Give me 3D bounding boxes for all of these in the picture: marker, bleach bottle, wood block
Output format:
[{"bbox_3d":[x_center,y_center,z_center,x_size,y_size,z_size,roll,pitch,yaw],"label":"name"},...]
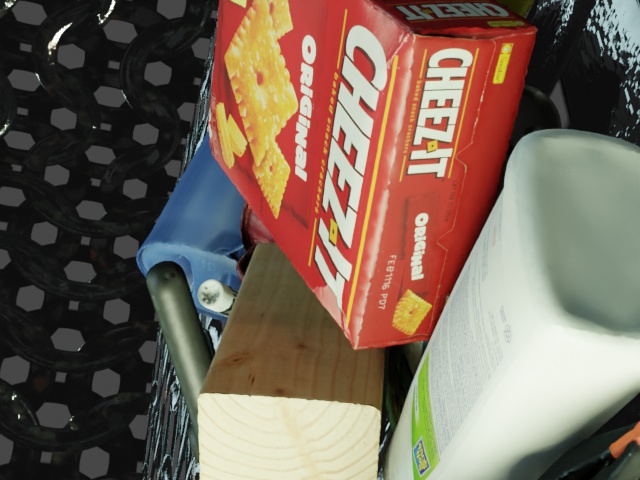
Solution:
[{"bbox_3d":[-0.048,0.050,0.733,0.121,0.020,0.020,36,-122,-63],"label":"marker"},{"bbox_3d":[0.077,0.066,0.486,0.251,0.068,0.102,112,165,-54],"label":"bleach bottle"},{"bbox_3d":[-0.007,0.080,0.617,0.206,0.090,0.091,-77,-10,-69],"label":"wood block"}]

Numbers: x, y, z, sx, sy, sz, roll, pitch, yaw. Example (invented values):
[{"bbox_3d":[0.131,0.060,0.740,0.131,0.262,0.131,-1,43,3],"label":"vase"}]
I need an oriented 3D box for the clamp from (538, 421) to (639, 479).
[{"bbox_3d":[0.077,0.124,0.416,0.172,0.039,0.120,-48,6,24],"label":"clamp"}]

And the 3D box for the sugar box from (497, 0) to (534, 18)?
[{"bbox_3d":[0.054,-0.110,0.661,0.176,0.093,0.048,114,162,-53],"label":"sugar box"}]

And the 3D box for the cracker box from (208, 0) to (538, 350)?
[{"bbox_3d":[0.010,-0.071,0.555,0.214,0.072,0.164,-128,38,-50],"label":"cracker box"}]

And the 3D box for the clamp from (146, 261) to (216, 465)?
[{"bbox_3d":[-0.069,0.122,0.694,0.164,0.036,0.210,81,170,-63],"label":"clamp"}]

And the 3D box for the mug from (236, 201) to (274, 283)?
[{"bbox_3d":[-0.005,0.001,0.750,0.082,0.117,0.093,35,151,40],"label":"mug"}]

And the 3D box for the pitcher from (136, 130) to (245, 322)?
[{"bbox_3d":[-0.068,-0.050,0.996,0.145,0.149,0.242,70,-143,-54],"label":"pitcher"}]
